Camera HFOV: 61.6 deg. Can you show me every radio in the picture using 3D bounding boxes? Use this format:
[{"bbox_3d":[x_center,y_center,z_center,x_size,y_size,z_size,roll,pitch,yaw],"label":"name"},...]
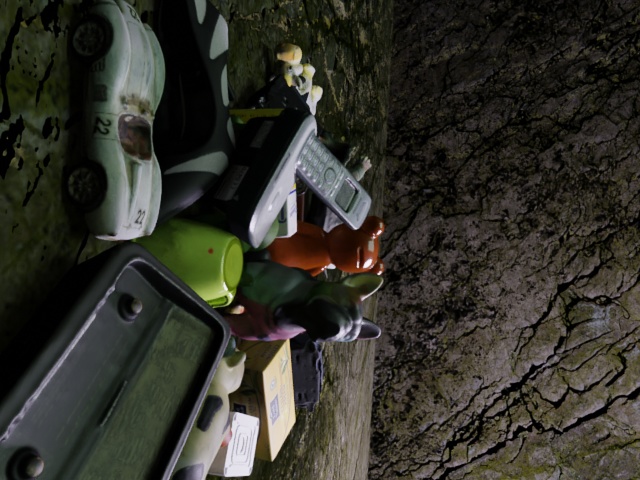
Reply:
[{"bbox_3d":[-0.163,0.116,0.385,0.131,0.073,0.230,51,33,-26],"label":"radio"}]

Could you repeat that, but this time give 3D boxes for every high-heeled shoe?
[{"bbox_3d":[-0.145,-0.142,0.530,0.145,0.086,0.249,63,32,-43],"label":"high-heeled shoe"}]

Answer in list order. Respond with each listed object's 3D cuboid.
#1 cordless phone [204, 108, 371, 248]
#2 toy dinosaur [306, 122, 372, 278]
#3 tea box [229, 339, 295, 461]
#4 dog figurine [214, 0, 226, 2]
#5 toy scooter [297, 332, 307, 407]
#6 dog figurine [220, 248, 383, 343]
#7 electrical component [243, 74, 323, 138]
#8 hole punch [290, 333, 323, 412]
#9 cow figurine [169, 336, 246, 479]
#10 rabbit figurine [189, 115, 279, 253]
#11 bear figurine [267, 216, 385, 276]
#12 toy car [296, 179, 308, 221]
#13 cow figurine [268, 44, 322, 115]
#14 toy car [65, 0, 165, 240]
[{"bbox_3d":[-0.020,-0.041,0.599,0.184,0.089,0.146,39,71,-40],"label":"cordless phone"},{"bbox_3d":[0.018,-0.068,1.178,0.192,0.131,0.404,-33,130,-60],"label":"toy dinosaur"},{"bbox_3d":[-0.089,0.240,0.833,0.098,0.068,0.169,-51,143,-59],"label":"tea box"},{"bbox_3d":[-0.112,-0.287,0.527,0.190,0.121,0.172,68,29,-66],"label":"dog figurine"},{"bbox_3d":[-0.035,0.235,1.087,0.135,0.075,0.183,-65,150,-61],"label":"toy scooter"},{"bbox_3d":[-0.028,0.074,0.707,0.191,0.219,0.108,-71,164,-76],"label":"dog figurine"},{"bbox_3d":[-0.057,-0.184,0.826,0.114,0.058,0.134,52,32,-22],"label":"electrical component"},{"bbox_3d":[-0.052,0.217,0.929,0.092,0.116,0.142,-71,161,-75],"label":"hole punch"},{"bbox_3d":[-0.139,0.189,0.601,0.195,0.086,0.127,-67,163,-55],"label":"cow figurine"},{"bbox_3d":[-0.090,-0.048,0.667,0.159,0.121,0.170,-64,151,-45],"label":"rabbit figurine"},{"bbox_3d":[-0.001,0.000,0.846,0.132,0.196,0.120,-102,-177,-58],"label":"bear figurine"},{"bbox_3d":[-0.050,-0.031,1.004,0.089,0.053,0.202,-148,-120,-81],"label":"toy car"},{"bbox_3d":[-0.050,-0.261,0.936,0.167,0.068,0.098,54,47,-68],"label":"cow figurine"},{"bbox_3d":[-0.169,-0.100,0.456,0.073,0.056,0.201,0,93,-77],"label":"toy car"}]
